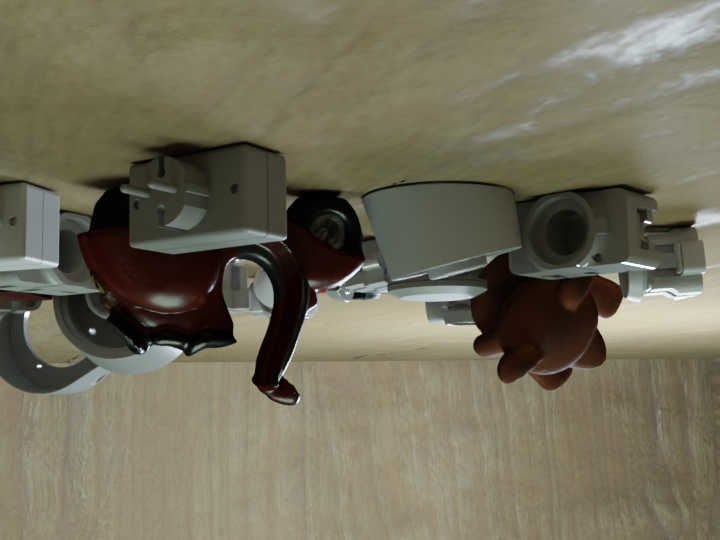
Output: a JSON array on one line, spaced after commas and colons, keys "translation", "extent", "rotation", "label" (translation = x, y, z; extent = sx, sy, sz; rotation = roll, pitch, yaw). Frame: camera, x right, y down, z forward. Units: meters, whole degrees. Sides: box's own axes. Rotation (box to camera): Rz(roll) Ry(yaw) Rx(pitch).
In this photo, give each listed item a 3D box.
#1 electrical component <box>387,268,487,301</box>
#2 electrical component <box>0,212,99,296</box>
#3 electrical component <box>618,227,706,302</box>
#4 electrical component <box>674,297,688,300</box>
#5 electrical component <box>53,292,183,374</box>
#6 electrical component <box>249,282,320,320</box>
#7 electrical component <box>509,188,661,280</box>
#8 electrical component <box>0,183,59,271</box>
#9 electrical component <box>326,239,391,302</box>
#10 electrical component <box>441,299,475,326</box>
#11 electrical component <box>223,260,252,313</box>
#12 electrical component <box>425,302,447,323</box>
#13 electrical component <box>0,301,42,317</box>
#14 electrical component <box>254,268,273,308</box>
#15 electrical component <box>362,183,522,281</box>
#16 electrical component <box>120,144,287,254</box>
[{"translation": [0.062, -0.003, 0.867], "extent": [0.080, 0.051, 0.080], "rotation": [-1, 173, 0], "label": "electrical component"}, {"translation": [-0.219, -0.011, 0.753], "extent": [0.056, 0.050, 0.089], "rotation": [-6, 172, 30], "label": "electrical component"}, {"translation": [0.242, -0.004, 0.871], "extent": [0.057, 0.058, 0.078], "rotation": [-4, 172, 4], "label": "electrical component"}, {"translation": [0.269, 0.002, 0.968], "extent": [0.055, 0.048, 0.066], "rotation": [5, 174, 16], "label": "electrical component"}, {"translation": [-0.180, 0.022, 0.820], "extent": [0.108, 0.108, 0.060], "rotation": [-2, 166, 5], "label": "electrical component"}, {"translation": [-0.091, 0.030, 1.115], "extent": [0.079, 0.044, 0.077], "rotation": [-4, 172, 15], "label": "electrical component"}, {"translation": [0.149, -0.023, 0.729], "extent": [0.089, 0.050, 0.056], "rotation": [-7, 171, 39], "label": "electrical component"}, {"translation": [-0.229, -0.027, 0.644], "extent": [0.066, 0.047, 0.077], "rotation": [-4, 172, 17], "label": "electrical component"}, {"translation": [0.000, 0.000, 0.904], "extent": [0.055, 0.048, 0.066], "rotation": [-12, 169, 20], "label": "electrical component"}, {"translation": [0.106, 0.027, 1.087], "extent": [0.048, 0.055, 0.066], "rotation": [2, 172, -23], "label": "electrical component"}, {"translation": [-0.118, 0.007, 0.890], "extent": [0.066, 0.055, 0.048], "rotation": [-7, 171, 34], "label": "electrical component"}, {"translation": [0.109, 0.033, 1.173], "extent": [0.077, 0.044, 0.079], "rotation": [-4, 172, 17], "label": "electrical component"}, {"translation": [-0.297, 0.010, 0.881], "extent": [0.057, 0.058, 0.078], "rotation": [-12, 168, 41], "label": "electrical component"}, {"translation": [-0.070, 0.008, 0.967], "extent": [0.044, 0.044, 0.065], "rotation": [0, 168, -13], "label": "electrical component"}, {"translation": [0.057, -0.029, 0.716], "extent": [0.099, 0.064, 0.099], "rotation": [-14, 177, -1], "label": "electrical component"}, {"translation": [-0.094, -0.039, 0.577], "extent": [0.083, 0.047, 0.076], "rotation": [-6, 171, 31], "label": "electrical component"}]
